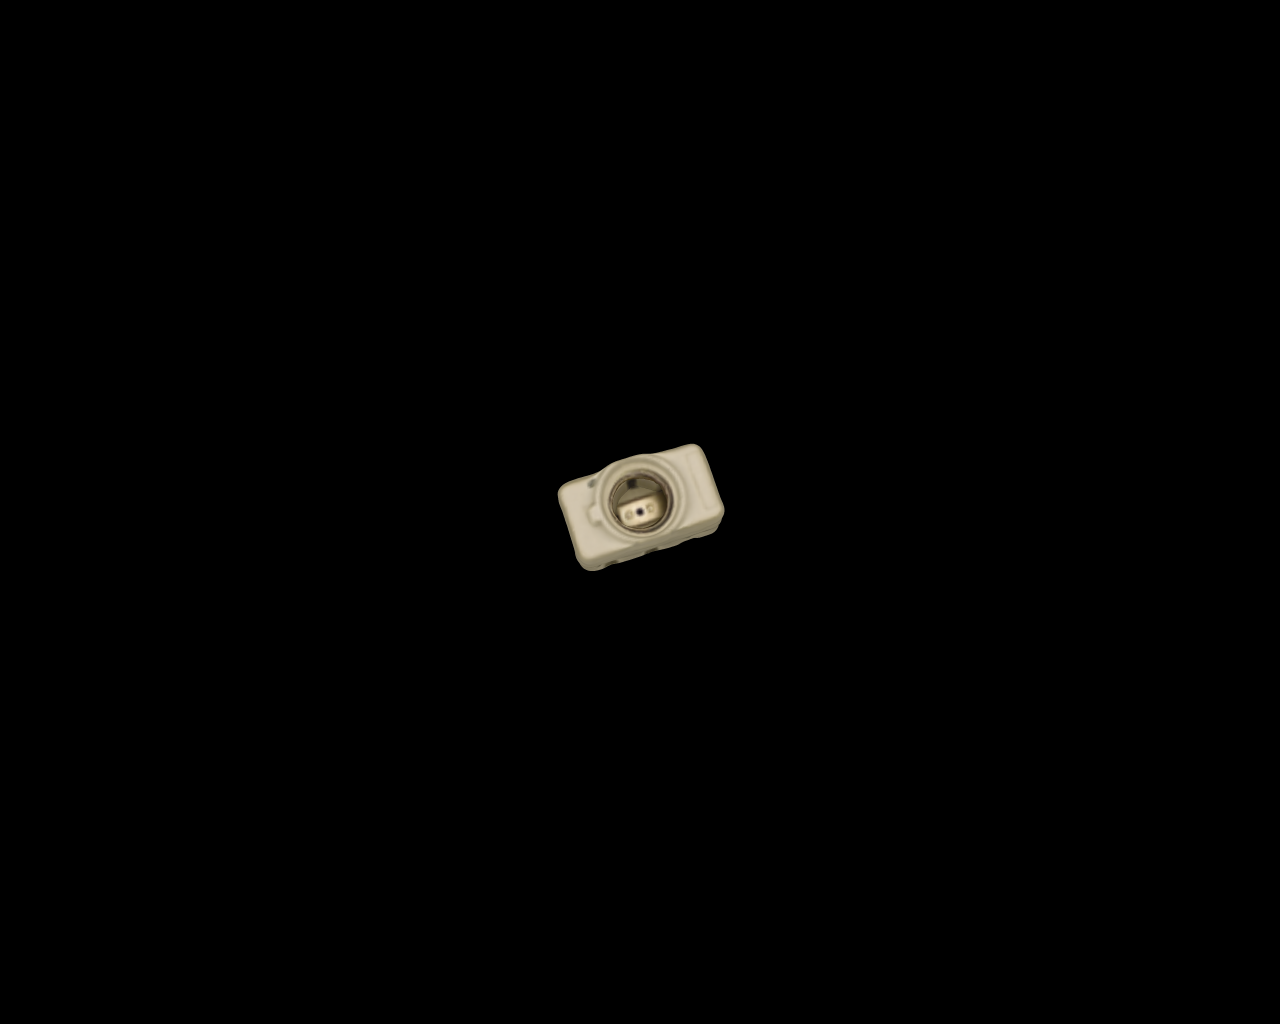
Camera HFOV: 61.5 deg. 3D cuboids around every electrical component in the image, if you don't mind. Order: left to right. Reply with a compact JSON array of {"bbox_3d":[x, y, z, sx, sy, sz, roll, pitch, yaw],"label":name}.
[{"bbox_3d":[0.001,-0.003,0.650,0.089,0.050,0.055,-18,-11,-4],"label":"electrical component"}]
